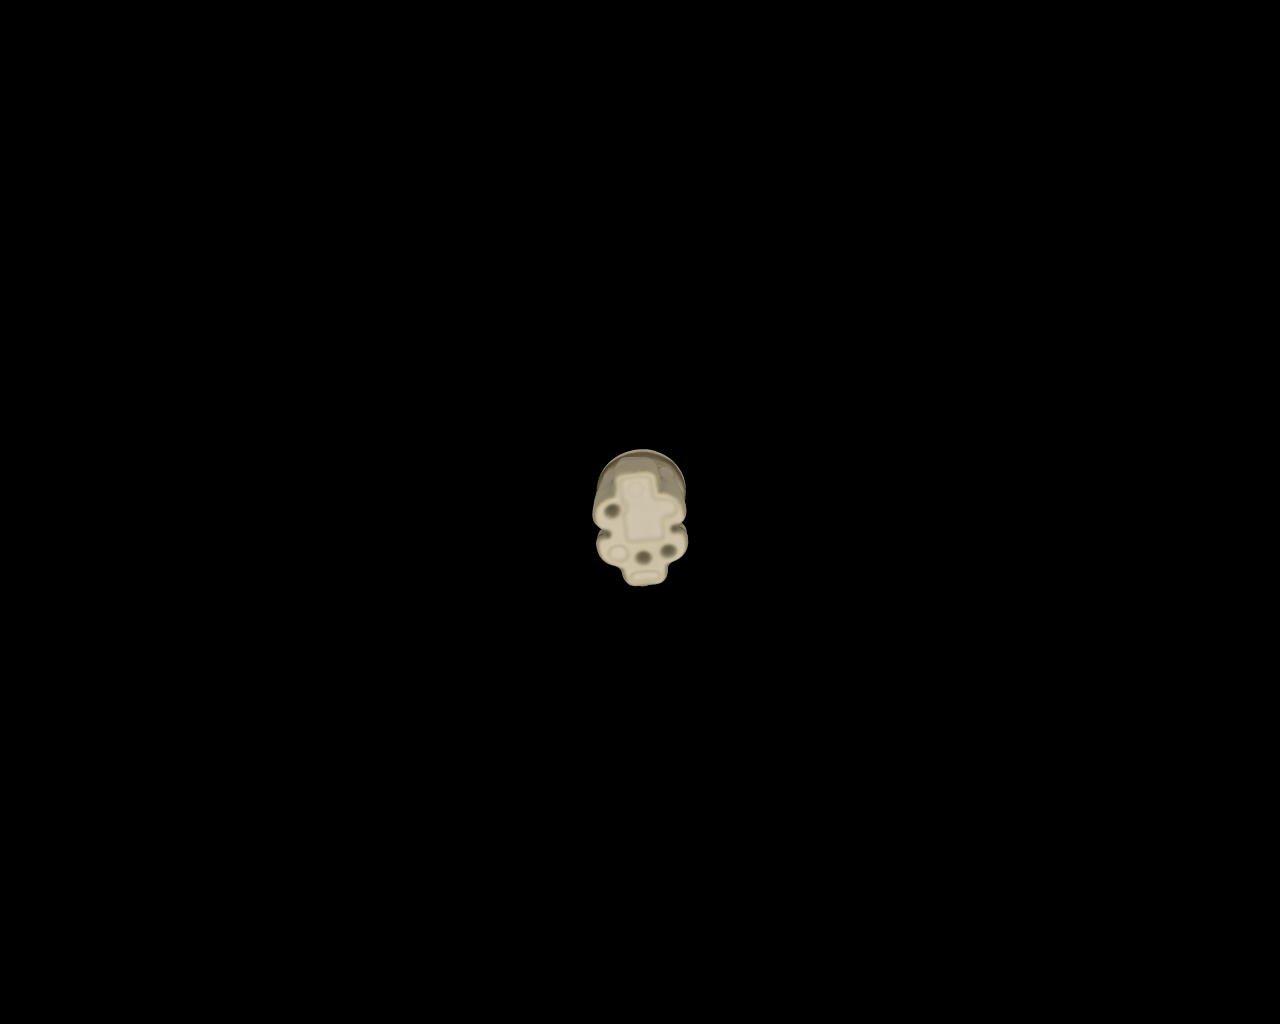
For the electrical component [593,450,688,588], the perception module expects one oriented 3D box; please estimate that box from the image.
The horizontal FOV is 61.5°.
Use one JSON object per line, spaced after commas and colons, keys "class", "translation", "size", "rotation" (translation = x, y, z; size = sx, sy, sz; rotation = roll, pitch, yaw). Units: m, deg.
{"class": "electrical component", "translation": [0.001, -0.003, 0.650], "size": [0.058, 0.078, 0.057], "rotation": [-4, 28, 2]}
